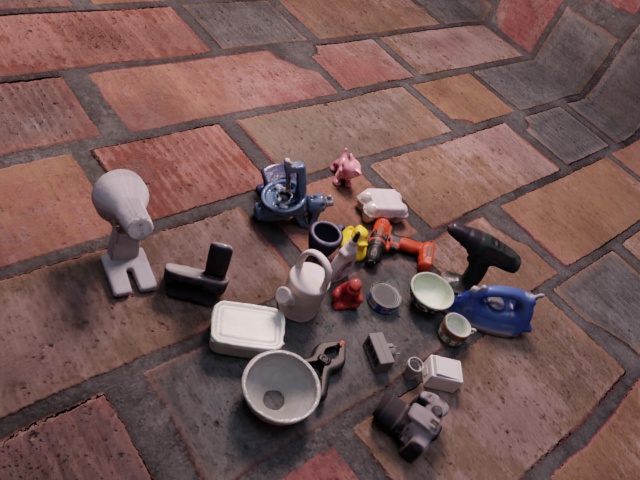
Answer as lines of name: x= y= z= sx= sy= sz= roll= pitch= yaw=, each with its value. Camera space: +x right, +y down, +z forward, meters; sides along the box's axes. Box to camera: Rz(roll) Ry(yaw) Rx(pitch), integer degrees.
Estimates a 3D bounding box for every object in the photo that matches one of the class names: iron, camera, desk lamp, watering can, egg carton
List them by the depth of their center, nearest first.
camera: x=0.195 y=0.378 z=1.240 sx=0.136 sy=0.101 sz=0.143 roll=34 pitch=45 yaw=10
desk lamp: x=-0.423 y=-0.020 z=1.265 sx=0.118 sy=0.213 sz=0.203 roll=-12 pitch=55 yaw=-32
watering can: x=-0.030 y=0.104 z=1.333 sx=0.101 sy=0.194 sz=0.173 roll=28 pitch=44 yaw=4
iron: x=0.461 y=0.167 z=1.526 sx=0.259 sy=0.141 sz=0.118 roll=11 pitch=45 yaw=-13
egg carton: x=0.186 y=-0.101 z=1.711 sx=0.151 sy=0.069 sz=0.107 roll=-1 pitch=50 yaw=-24

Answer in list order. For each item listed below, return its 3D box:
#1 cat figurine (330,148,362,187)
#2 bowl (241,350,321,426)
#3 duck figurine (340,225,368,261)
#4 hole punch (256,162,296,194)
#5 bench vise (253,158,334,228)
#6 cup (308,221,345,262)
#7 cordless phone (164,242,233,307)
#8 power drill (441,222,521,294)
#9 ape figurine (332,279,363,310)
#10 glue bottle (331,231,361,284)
cat figurine: x=0.084 y=-0.226 z=1.749 sx=0.067 sy=0.117 sz=0.127 roll=5 pitch=47 yaw=-19
bowl: x=-0.087 y=0.318 z=1.193 sx=0.168 sy=0.074 sz=0.167 roll=12 pitch=45 yaw=-12
duck figurine: x=0.101 y=-0.005 z=1.572 sx=0.078 sy=0.086 sz=0.104 roll=-3 pitch=50 yaw=-25
hole punch: x=-0.111 y=-0.156 z=1.618 sx=0.109 sy=0.091 sz=0.101 roll=-19 pitch=59 yaw=-36
bench vise: x=-0.060 y=-0.135 z=1.528 sx=0.208 sy=0.219 sz=0.121 roll=-13 pitch=55 yaw=-32
cup: x=0.014 y=0.005 z=1.517 sx=0.091 sy=0.095 sz=0.118 roll=44 pitch=47 yaw=19
cordless phone: x=-0.269 y=0.054 z=1.283 sx=0.148 sy=0.185 sz=0.094 roll=12 pitch=45 yaw=-13
power drill: x=0.414 y=0.059 z=1.559 sx=0.230 sy=0.208 sz=0.075 roll=17 pitch=44 yaw=-7
ape figurine: x=0.076 y=0.130 z=1.428 sx=0.077 sy=0.092 sz=0.076 roll=30 pitch=44 yaw=6
glue bottle: x=0.068 y=0.038 z=1.453 sx=0.037 sy=0.173 sz=0.078 roll=43 pitch=47 yaw=19
